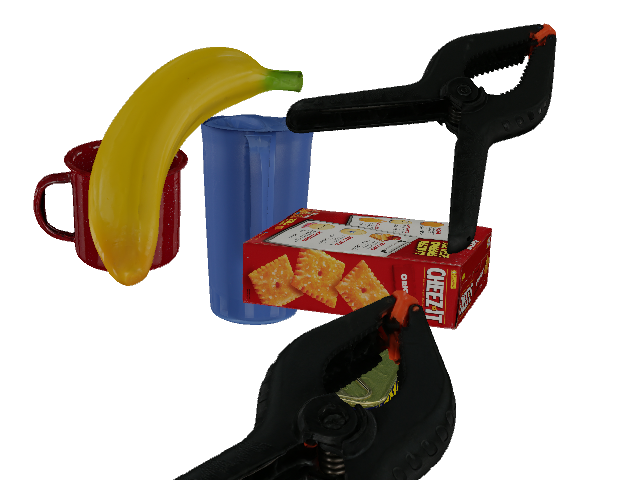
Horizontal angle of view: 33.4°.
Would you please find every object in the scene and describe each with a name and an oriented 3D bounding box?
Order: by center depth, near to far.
[{"bbox_3d":[0.011,0.087,0.405,0.120,0.039,0.171,27,50,20],"label":"clamp"},{"bbox_3d":[-0.077,-0.054,0.562,0.070,0.037,0.197,18,45,16],"label":"banana"},{"bbox_3d":[0.104,-0.086,0.759,0.209,0.165,0.036,-32,-28,-22],"label":"clamp"},{"bbox_3d":[-0.162,-0.026,0.825,0.117,0.081,0.093,-3,25,-15],"label":"mug"},{"bbox_3d":[0.031,0.135,0.838,0.057,0.084,0.102,10,24,16],"label":"can of meat"},{"bbox_3d":[0.050,0.025,1.065,0.214,0.072,0.164,7,15,18],"label":"cracker box"},{"bbox_3d":[-0.077,-0.025,1.265,0.145,0.243,0.148,13,18,37],"label":"pitcher"}]
